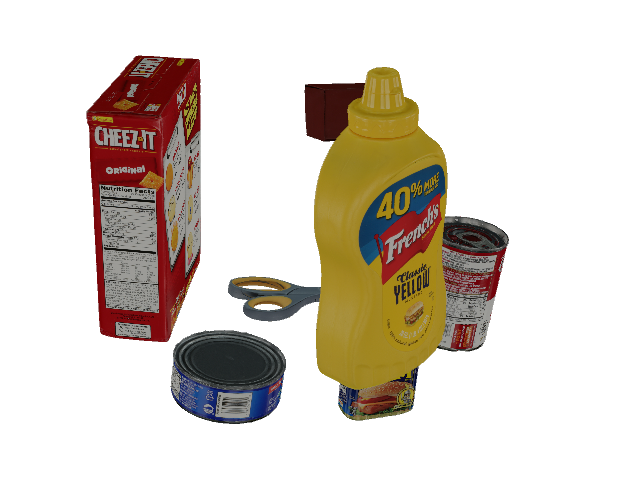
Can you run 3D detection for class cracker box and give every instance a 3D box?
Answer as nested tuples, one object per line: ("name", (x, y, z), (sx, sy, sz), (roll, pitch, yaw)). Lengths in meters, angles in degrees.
("cracker box", (-0.155, -0.041, 0.965), (0.072, 0.214, 0.164), (4, 26, 3))

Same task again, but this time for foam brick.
("foam brick", (0.029, -0.126, 1.042), (0.078, 0.051, 0.053), (-4, 15, -20))

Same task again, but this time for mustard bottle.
("mustard bottle", (0.038, -0.011, 0.646), (0.096, 0.192, 0.058), (-25, 35, -37))

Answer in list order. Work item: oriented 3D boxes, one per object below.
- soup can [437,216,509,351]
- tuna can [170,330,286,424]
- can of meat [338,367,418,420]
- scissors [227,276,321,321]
("soup can", (0.122, 0.039, 0.939), (0.068, 0.102, 0.068), (7, 24, -3))
("tuna can", (-0.070, 0.103, 0.810), (0.086, 0.034, 0.086), (7, 23, -3))
("can of meat", (0.074, 0.177, 1.360), (0.102, 0.084, 0.057), (-5, 25, -20))
("scissors", (-0.004, 0.068, 1.191), (0.201, 0.016, 0.096), (6, 24, -3))
